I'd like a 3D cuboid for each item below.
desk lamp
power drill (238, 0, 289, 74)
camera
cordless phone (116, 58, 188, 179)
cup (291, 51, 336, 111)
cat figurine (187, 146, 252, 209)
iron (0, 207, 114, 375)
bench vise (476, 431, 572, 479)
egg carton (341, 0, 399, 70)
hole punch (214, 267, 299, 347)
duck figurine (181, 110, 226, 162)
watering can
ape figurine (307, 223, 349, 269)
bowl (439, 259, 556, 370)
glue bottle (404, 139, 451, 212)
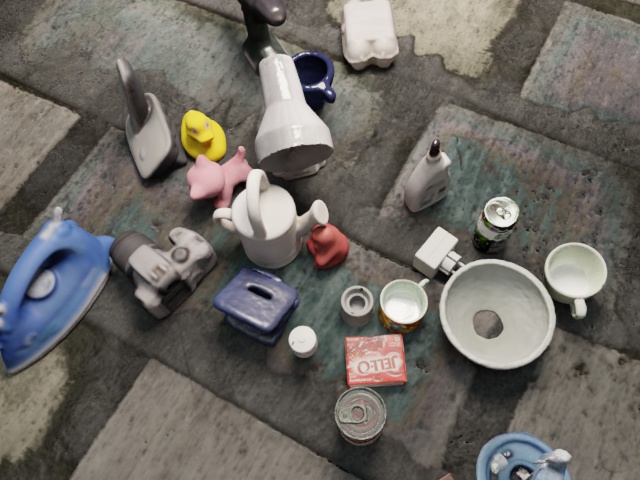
[{"bbox_3d":[-0.051,-0.183,0.940,0.118,0.214,0.203,-12,65,-2],"label":"desk lamp"},{"bbox_3d":[-0.111,-0.408,1.049,0.076,0.208,0.229,-28,67,-9],"label":"power drill"},{"bbox_3d":[-0.262,0.029,0.917,0.136,0.101,0.143,37,72,18],"label":"camera"},{"bbox_3d":[-0.304,-0.206,0.981,0.094,0.185,0.147,-25,66,-8],"label":"cordless phone"},{"bbox_3d":[-0.009,-0.273,1.044,0.092,0.095,0.117,-37,69,-13],"label":"cup"},{"bbox_3d":[-0.171,-0.110,0.966,0.128,0.118,0.067,-39,69,-14],"label":"cat figurine"},{"bbox_3d":[-0.435,0.075,0.884,0.118,0.141,0.258,20,68,12],"label":"iron"},{"bbox_3d":[0.248,0.327,0.686,0.121,0.220,0.207,8,66,8],"label":"bench vise"},{"bbox_3d":[0.094,-0.403,1.111,0.107,0.069,0.150,-5,65,1],"label":"egg carton"},{"bbox_3d":[-0.097,0.094,0.883,0.108,0.091,0.101,24,69,14],"label":"hole punch"},{"bbox_3d":[-0.217,-0.199,1.027,0.077,0.086,0.104,-32,67,-11],"label":"duck figurine"},{"bbox_3d":[-0.078,-0.039,0.886,0.173,0.194,0.101,-19,66,-5],"label":"watering can"},{"bbox_3d":[0.008,0.003,0.918,0.076,0.092,0.078,12,67,9],"label":"ape figurine"},{"bbox_3d":[0.259,0.118,0.860,0.167,0.075,0.167,-1,65,3],"label":"bowl"},{"bbox_3d":[0.177,-0.108,0.915,0.078,0.173,0.037,-28,67,-9],"label":"glue bottle"}]
